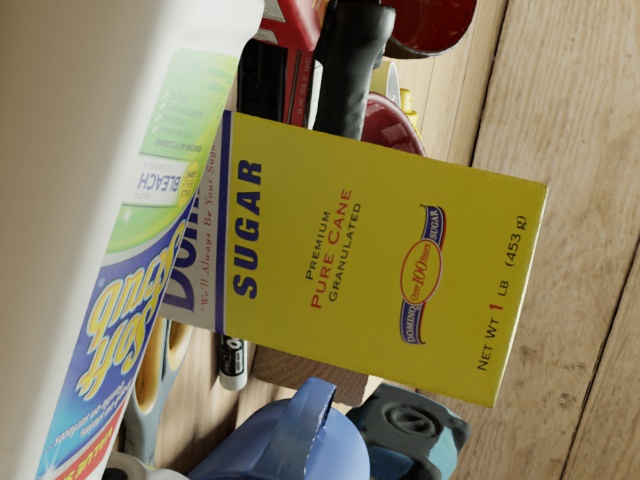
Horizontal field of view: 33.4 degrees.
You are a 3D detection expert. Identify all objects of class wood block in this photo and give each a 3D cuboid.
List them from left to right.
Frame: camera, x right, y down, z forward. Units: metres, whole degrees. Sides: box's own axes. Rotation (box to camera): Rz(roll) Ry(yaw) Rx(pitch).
[{"bbox_3d":[0.017,0.074,0.908,0.206,0.091,0.090,-2,107,-80],"label":"wood block"}]

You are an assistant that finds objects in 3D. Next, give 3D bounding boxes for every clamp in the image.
[{"bbox_3d":[-0.027,-0.130,0.525,0.120,0.039,0.171,70,35,-76],"label":"clamp"},{"bbox_3d":[0.016,-0.100,0.542,0.210,0.036,0.164,100,-2,-51],"label":"clamp"}]

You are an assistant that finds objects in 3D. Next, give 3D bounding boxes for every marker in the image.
[{"bbox_3d":[-0.055,0.051,0.680,0.020,0.020,0.121,-65,166,-46],"label":"marker"}]

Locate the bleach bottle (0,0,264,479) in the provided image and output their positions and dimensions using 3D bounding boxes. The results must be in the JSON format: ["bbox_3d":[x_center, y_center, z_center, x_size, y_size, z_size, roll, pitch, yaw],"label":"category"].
[{"bbox_3d":[-0.088,0.029,0.350,0.102,0.068,0.251,-18,124,-77],"label":"bleach bottle"}]

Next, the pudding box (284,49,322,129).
[{"bbox_3d":[-0.007,-0.112,0.664,0.113,0.039,0.090,-48,152,-64],"label":"pudding box"}]

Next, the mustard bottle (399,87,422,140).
[{"bbox_3d":[0.063,-0.059,1.073,0.096,0.058,0.192,-47,149,-68],"label":"mustard bottle"}]

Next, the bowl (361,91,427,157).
[{"bbox_3d":[0.022,-0.026,0.785,0.161,0.055,0.162,7,81,-53],"label":"bowl"}]

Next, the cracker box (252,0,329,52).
[{"bbox_3d":[-0.028,-0.181,0.357,0.213,0.072,0.164,52,52,-76],"label":"cracker box"}]

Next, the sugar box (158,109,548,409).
[{"bbox_3d":[-0.002,0.002,0.445,0.048,0.176,0.093,25,78,-81],"label":"sugar box"}]

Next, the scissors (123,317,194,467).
[{"bbox_3d":[-0.089,0.098,0.569,0.096,0.016,0.202,-63,164,-52],"label":"scissors"}]

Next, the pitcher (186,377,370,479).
[{"bbox_3d":[-0.027,0.174,0.701,0.145,0.149,0.242,64,10,-2],"label":"pitcher"}]
